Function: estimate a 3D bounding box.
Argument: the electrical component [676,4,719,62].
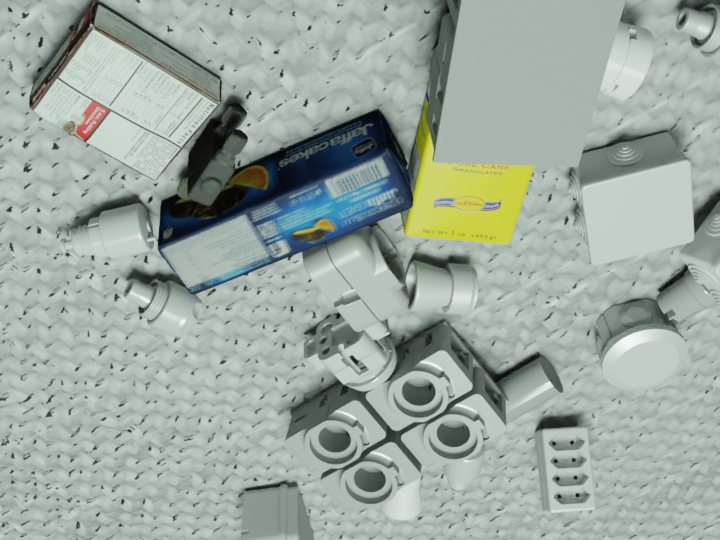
[{"bbox_3d":[0.266,-0.178,0.801,0.062,0.043,0.043,13,128,-16],"label":"electrical component"}]

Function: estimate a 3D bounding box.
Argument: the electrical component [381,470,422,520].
[{"bbox_3d":[0.045,0.222,1.120,0.044,0.044,0.065,-1,126,-6],"label":"electrical component"}]

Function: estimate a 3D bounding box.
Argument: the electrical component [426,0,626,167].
[{"bbox_3d":[0.110,-0.163,0.722,0.105,0.060,0.186,1,131,-7],"label":"electrical component"}]

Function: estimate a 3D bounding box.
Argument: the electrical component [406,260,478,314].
[{"bbox_3d":[0.071,0.015,0.941,0.055,0.045,0.045,4,130,-12],"label":"electrical component"}]

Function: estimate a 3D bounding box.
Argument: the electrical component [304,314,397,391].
[{"bbox_3d":[-0.003,0.072,0.973,0.078,0.058,0.057,-29,125,17],"label":"electrical component"}]

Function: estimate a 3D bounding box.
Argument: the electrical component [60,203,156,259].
[{"bbox_3d":[-0.204,-0.028,0.872,0.078,0.040,0.040,-13,131,4],"label":"electrical component"}]

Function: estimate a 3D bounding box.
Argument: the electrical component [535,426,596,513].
[{"bbox_3d":[0.207,0.206,1.110,0.047,0.083,0.075,-3,169,-4],"label":"electrical component"}]

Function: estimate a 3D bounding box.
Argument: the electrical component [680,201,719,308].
[{"bbox_3d":[0.333,-0.016,0.923,0.100,0.048,0.099,41,84,-33],"label":"electrical component"}]

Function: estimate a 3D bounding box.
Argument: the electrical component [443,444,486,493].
[{"bbox_3d":[0.105,0.201,1.109,0.040,0.040,0.078,0,130,-7],"label":"electrical component"}]

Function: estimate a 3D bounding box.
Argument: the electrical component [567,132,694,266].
[{"bbox_3d":[0.225,-0.060,0.893,0.100,0.048,0.099,-14,131,5],"label":"electrical component"}]

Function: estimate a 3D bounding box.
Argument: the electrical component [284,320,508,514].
[{"bbox_3d":[0.033,0.145,1.017,0.186,0.060,0.105,-32,108,20],"label":"electrical component"}]

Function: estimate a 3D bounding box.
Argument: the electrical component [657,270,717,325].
[{"bbox_3d":[0.301,0.024,0.982,0.040,0.040,0.046,30,127,-28],"label":"electrical component"}]

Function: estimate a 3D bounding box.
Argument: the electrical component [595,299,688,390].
[{"bbox_3d":[0.261,0.070,1.009,0.080,0.051,0.080,-4,131,-4],"label":"electrical component"}]

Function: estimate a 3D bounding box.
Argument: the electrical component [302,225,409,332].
[{"bbox_3d":[0.000,0.000,0.913,0.059,0.053,0.095,-26,129,15],"label":"electrical component"}]

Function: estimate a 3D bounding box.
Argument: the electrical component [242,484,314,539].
[{"bbox_3d":[-0.084,0.289,1.135,0.057,0.078,0.113,-8,131,4],"label":"electrical component"}]

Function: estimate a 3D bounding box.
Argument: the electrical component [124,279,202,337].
[{"bbox_3d":[-0.171,0.028,0.923,0.062,0.043,0.043,28,122,-27],"label":"electrical component"}]

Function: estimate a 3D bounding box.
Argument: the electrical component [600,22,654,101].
[{"bbox_3d":[0.183,-0.159,0.800,0.047,0.055,0.055,15,127,-15],"label":"electrical component"}]
